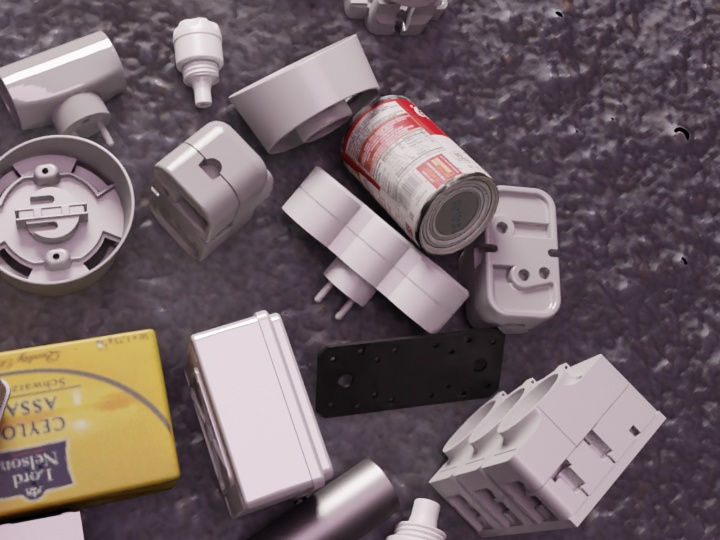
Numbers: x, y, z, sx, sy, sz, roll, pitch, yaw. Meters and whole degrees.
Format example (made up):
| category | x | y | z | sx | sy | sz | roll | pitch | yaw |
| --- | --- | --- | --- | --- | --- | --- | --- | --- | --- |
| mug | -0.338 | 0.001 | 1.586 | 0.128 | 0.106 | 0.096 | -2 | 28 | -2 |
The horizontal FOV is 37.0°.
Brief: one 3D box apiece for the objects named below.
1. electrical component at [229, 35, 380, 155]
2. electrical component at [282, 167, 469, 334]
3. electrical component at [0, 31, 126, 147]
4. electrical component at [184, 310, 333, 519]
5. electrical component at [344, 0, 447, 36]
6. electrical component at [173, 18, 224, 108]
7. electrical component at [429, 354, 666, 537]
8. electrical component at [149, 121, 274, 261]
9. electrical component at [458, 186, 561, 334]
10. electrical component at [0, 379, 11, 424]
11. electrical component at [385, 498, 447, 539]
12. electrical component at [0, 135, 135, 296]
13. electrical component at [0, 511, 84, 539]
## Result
| category | x | y | z | sx | sy | sz | roll | pitch | yaw |
| --- | --- | --- | --- | --- | --- | --- | --- | --- | --- |
| electrical component | -0.038 | -0.125 | 0.749 | 0.099 | 0.099 | 0.064 | -29 | 89 | -21 |
| electrical component | 0.000 | 0.000 | 0.744 | 0.138 | 0.052 | 0.073 | 40 | 94 | 0 |
| electrical component | -0.195 | -0.113 | 0.731 | 0.077 | 0.044 | 0.079 | -27 | 82 | -20 |
| electrical component | -0.067 | 0.092 | 0.666 | 0.056 | 0.108 | 0.108 | -17 | 78 | -16 |
| electrical component | 0.032 | -0.215 | 0.813 | 0.078 | 0.057 | 0.058 | -2 | 74 | -15 |
| electrical component | -0.114 | -0.146 | 0.767 | 0.035 | 0.035 | 0.061 | -4 | 77 | -15 |
| electrical component | 0.110 | 0.113 | 0.682 | 0.061 | 0.150 | 0.089 | 46 | 68 | 1 |
| electrical component | -0.098 | -0.054 | 0.710 | 0.053 | 0.095 | 0.059 | 46 | 68 | 3 |
| electrical component | 0.105 | -0.005 | 0.766 | 0.054 | 0.059 | 0.095 | 4 | 72 | -13 |
| electrical component | -0.258 | 0.095 | 0.571 | 0.109 | 0.056 | 0.108 | 15 | 71 | -6 |
| electrical component | 0.037 | 0.181 | 0.701 | 0.048 | 0.048 | 0.062 | 21 | 62 | -7 |
| electrical component | -0.198 | -0.033 | 0.695 | 0.099 | 0.064 | 0.099 | 4 | 72 | -13 |
| electrical component | -0.231 | 0.199 | 0.616 | 0.150 | 0.061 | 0.089 | -8 | 75 | -16 |
